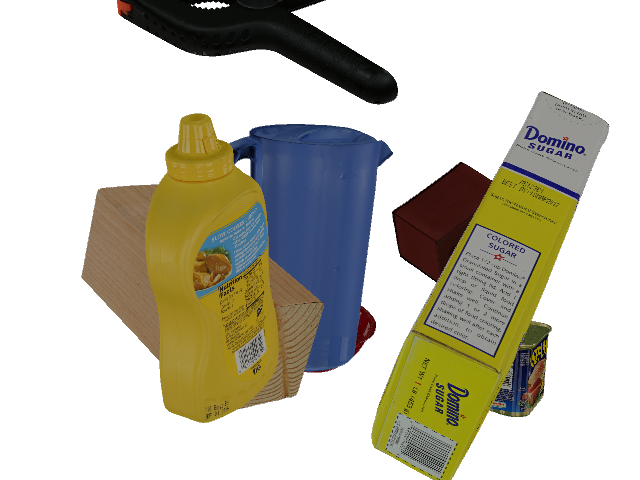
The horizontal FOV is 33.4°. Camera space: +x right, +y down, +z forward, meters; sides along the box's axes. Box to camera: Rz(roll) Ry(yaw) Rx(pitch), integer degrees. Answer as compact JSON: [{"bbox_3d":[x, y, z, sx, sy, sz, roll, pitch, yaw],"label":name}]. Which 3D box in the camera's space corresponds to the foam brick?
[{"bbox_3d":[0.103,-0.013,0.841,0.078,0.053,0.051,-36,48,-21],"label":"foam brick"}]

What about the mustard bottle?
[{"bbox_3d":[-0.069,0.013,0.674,0.058,0.192,0.096,14,32,30],"label":"mustard bottle"}]

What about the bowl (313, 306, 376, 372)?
[{"bbox_3d":[-0.013,0.119,1.331,0.162,0.055,0.162,5,22,-2],"label":"bowl"}]

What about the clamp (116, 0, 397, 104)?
[{"bbox_3d":[-0.039,-0.155,0.743,0.210,0.164,0.036,0,-42,-3],"label":"clamp"}]

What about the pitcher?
[{"bbox_3d":[-0.021,0.005,1.085,0.149,0.243,0.144,9,15,21],"label":"pitcher"}]

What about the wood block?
[{"bbox_3d":[-0.102,0.039,0.868,0.090,0.091,0.206,-6,32,-41],"label":"wood block"}]

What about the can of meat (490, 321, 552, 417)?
[{"bbox_3d":[0.219,0.142,1.193,0.058,0.084,0.102,7,12,25],"label":"can of meat"}]

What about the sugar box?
[{"bbox_3d":[0.083,0.018,0.501,0.048,0.093,0.176,27,50,11],"label":"sugar box"}]
